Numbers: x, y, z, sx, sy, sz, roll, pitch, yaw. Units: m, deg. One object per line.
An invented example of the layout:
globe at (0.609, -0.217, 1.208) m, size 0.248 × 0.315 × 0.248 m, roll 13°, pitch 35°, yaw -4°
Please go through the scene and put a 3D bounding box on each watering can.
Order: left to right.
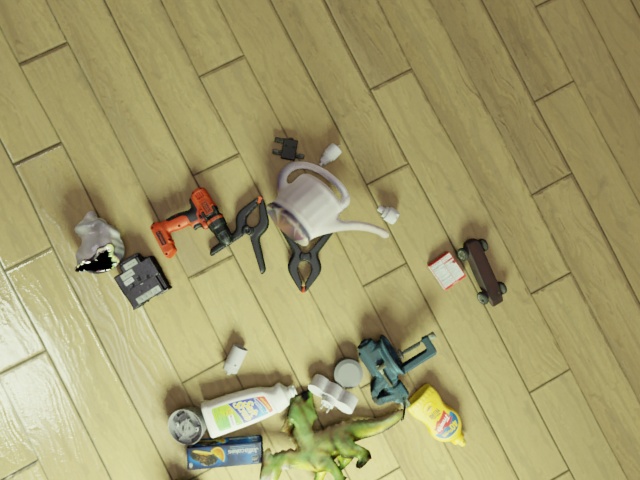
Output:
watering can at (0.004, -0.071, 1.410) m, size 0.227 × 0.350 × 0.102 m, roll -44°, pitch -13°, yaw -20°

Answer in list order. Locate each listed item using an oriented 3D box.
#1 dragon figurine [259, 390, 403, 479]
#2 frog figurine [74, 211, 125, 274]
dragon figurine at (0.013, 0.523, 1.406) m, size 0.414 × 0.244 × 0.120 m, roll -38°, pitch -6°, yaw -19°
frog figurine at (-0.605, 0.007, 1.396) m, size 0.121 × 0.136 × 0.162 m, roll 25°, pitch 24°, yaw -48°
